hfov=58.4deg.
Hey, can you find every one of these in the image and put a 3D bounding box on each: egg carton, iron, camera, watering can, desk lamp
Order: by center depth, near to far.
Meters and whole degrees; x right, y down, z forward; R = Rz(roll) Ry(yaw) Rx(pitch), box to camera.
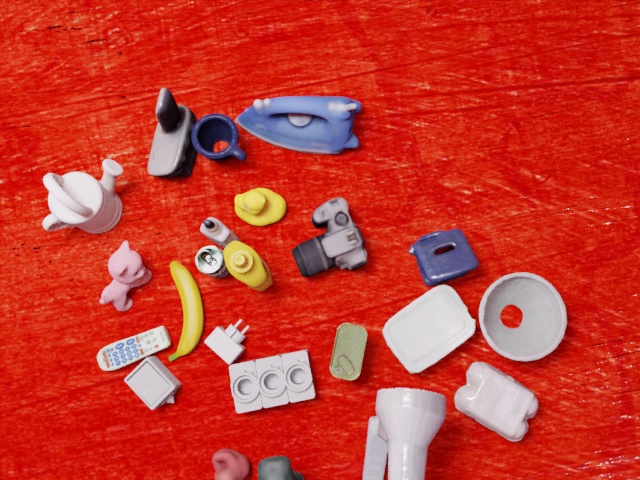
[{"bbox_3d":[0.146,0.354,1.006,0.118,0.213,0.203,7,82,1],"label":"desk lamp"},{"bbox_3d":[-0.447,-0.083,1.071,0.101,0.194,0.173,27,82,4],"label":"watering can"},{"bbox_3d":[0.335,0.305,1.088,0.150,0.069,0.107,29,83,4],"label":"egg carton"},{"bbox_3d":[0.010,0.004,1.111,0.137,0.101,0.143,-23,83,-4],"label":"camera"},{"bbox_3d":[-0.046,-0.247,1.126,0.258,0.141,0.119,4,82,0],"label":"iron"}]

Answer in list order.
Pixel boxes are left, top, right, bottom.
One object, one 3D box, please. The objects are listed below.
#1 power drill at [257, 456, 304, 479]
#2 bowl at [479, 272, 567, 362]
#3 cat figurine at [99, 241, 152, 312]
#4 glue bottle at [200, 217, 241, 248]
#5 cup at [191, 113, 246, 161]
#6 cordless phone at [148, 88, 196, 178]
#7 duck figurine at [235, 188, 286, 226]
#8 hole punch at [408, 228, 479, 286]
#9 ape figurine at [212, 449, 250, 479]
[{"bbox_3d":[-0.060,0.484,0.987,0.075,0.208,0.230,-10,82,-2],"label":"power drill"},{"bbox_3d":[0.381,0.149,1.108,0.167,0.075,0.167,0,82,-1],"label":"bowl"},{"bbox_3d":[-0.376,0.070,1.088,0.067,0.118,0.128,31,83,4],"label":"cat figurine"},{"bbox_3d":[-0.195,-0.018,1.075,0.078,0.173,0.037,32,83,4],"label":"glue bottle"},{"bbox_3d":[-0.190,-0.187,1.139,0.117,0.095,0.092,35,83,4],"label":"cup"},{"bbox_3d":[-0.296,-0.202,1.094,0.094,0.185,0.148,8,82,1],"label":"cordless phone"},{"bbox_3d":[-0.120,-0.071,1.128,0.104,0.086,0.077,5,82,0],"label":"duck figurine"},{"bbox_3d":[0.239,0.031,1.115,0.108,0.091,0.101,-19,82,-3],"label":"hole punch"},{"bbox_3d":[-0.169,0.429,1.053,0.076,0.092,0.078,2,82,0],"label":"ape figurine"}]
